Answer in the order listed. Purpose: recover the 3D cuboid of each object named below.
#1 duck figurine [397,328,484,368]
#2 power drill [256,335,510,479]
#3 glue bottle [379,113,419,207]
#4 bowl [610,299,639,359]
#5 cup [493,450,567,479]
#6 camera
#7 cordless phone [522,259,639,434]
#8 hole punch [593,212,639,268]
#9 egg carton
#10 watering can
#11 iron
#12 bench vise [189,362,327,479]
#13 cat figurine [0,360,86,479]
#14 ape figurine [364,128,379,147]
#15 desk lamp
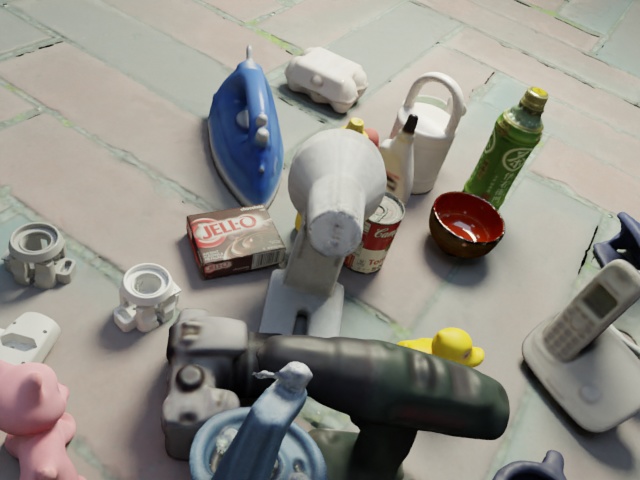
[{"bbox_3d":[0.142,0.136,0.676,0.104,0.086,0.077,16,44,-1],"label":"duck figurine"},{"bbox_3d":[0.044,0.167,0.528,0.230,0.208,0.075,7,45,-10],"label":"power drill"},{"bbox_3d":[0.111,-0.114,0.850,0.078,0.173,0.037,25,45,8],"label":"glue bottle"},{"bbox_3d":[0.433,0.121,0.786,0.167,0.075,0.167,9,45,-8],"label":"bowl"},{"bbox_3d":[0.198,0.266,0.559,0.091,0.095,0.118,31,46,14],"label":"cup"},{"bbox_3d":[-0.090,0.138,0.594,0.137,0.101,0.143,4,46,-13],"label":"camera"},{"bbox_3d":[0.339,0.124,0.675,0.094,0.185,0.147,-16,53,-29],"label":"cordless phone"},{"bbox_3d":[0.506,0.016,0.899,0.101,0.091,0.108,3,46,-14],"label":"hole punch"},{"bbox_3d":[0.012,-0.304,1.080,0.150,0.069,0.107,27,45,11],"label":"egg carton"},{"bbox_3d":[0.170,-0.181,0.918,0.101,0.194,0.173,23,45,7],"label":"watering can"},{"bbox_3d":[-0.100,-0.174,0.867,0.119,0.141,0.258,-1,47,-18],"label":"iron"},{"bbox_3d":[-0.055,0.206,0.453,0.121,0.220,0.207,16,44,-1],"label":"bench vise"},{"bbox_3d":[-0.252,0.166,0.506,0.067,0.118,0.127,-14,52,-27],"label":"cat figurine"},{"bbox_3d":[0.068,-0.141,0.920,0.076,0.092,0.077,-10,50,-25],"label":"ape figurine"},{"bbox_3d":[0.006,0.002,0.675,0.118,0.213,0.203,12,44,-5],"label":"desk lamp"}]
